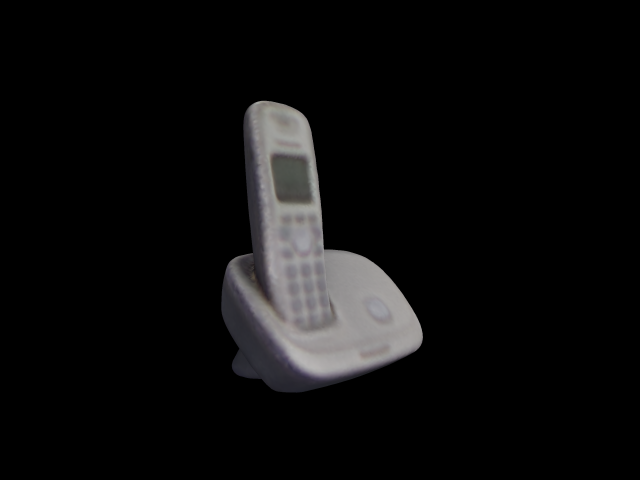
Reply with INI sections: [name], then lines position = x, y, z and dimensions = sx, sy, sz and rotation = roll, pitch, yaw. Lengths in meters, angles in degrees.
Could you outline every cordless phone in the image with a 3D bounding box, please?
[cordless phone]
position = 0.004, 0.001, 0.400
dimensions = 0.093, 0.185, 0.148
rotation = 2, 3, 41
